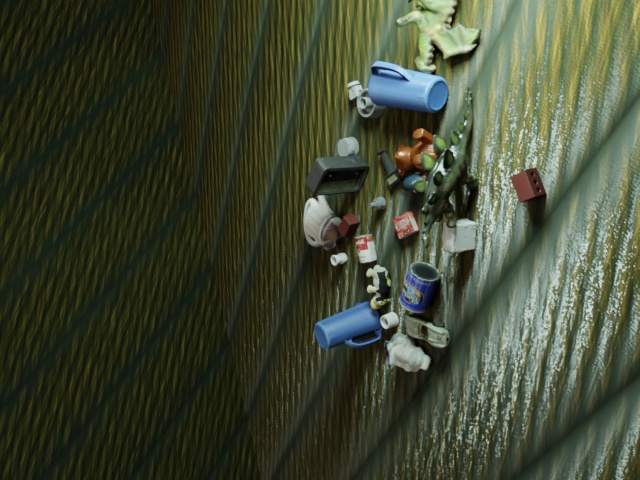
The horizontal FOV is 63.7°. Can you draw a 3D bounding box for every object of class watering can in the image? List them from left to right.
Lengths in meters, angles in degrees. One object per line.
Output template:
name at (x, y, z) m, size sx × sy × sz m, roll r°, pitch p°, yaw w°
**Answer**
watering can at (0.007, -0.108, 2.144) m, size 0.228 × 0.105 × 0.340 m, roll 41°, pitch 132°, yaw 42°

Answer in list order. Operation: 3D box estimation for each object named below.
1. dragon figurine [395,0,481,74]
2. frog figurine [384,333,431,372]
dragon figurine at (0.370, -0.642, 1.475) m, size 0.244 × 0.124 × 0.402 m, roll 51°, pitch 143°, yaw 9°
frog figurine at (0.322, 0.407, 1.856) m, size 0.159 × 0.123 × 0.137 m, roll -2°, pitch 90°, yaw 20°
